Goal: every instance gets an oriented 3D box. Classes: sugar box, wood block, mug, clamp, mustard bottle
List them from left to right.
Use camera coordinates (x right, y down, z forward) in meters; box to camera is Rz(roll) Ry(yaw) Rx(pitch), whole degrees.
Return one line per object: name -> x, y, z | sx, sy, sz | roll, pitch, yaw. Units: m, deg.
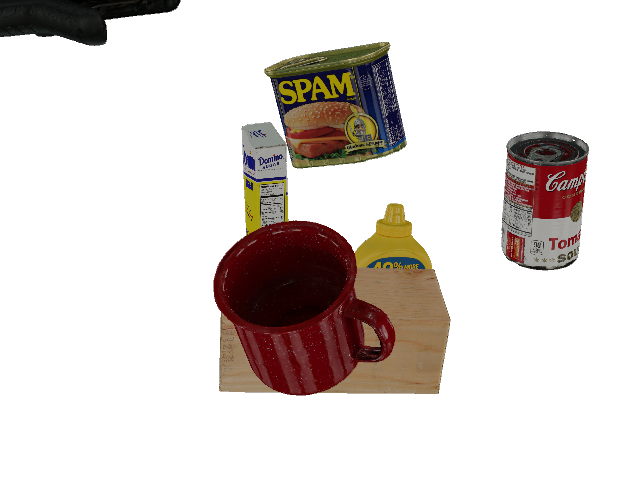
clamp -> -0.193, -0.174, 0.798 | 0.172, 0.039, 0.120 | 12, 23, 28
sugar box -> -0.069, -0.049, 1.329 | 0.048, 0.176, 0.093 | -9, 25, -12
mug -> -0.005, 0.050, 0.697 | 0.117, 0.093, 0.081 | 12, -38, 23
wood block -> 0.008, 0.084, 1.010 | 0.206, 0.090, 0.091 | 1, 30, -6
mustard bottle -> 0.080, 0.052, 1.231 | 0.096, 0.192, 0.058 | 0, 14, -11

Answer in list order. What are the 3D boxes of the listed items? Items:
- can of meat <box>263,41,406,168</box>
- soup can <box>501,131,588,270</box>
can of meat -> 0.014, -0.108, 0.859 | 0.102, 0.084, 0.057 | -3, 21, 32
soup can -> 0.191, -0.034, 0.917 | 0.068, 0.102, 0.068 | -2, 27, 1
